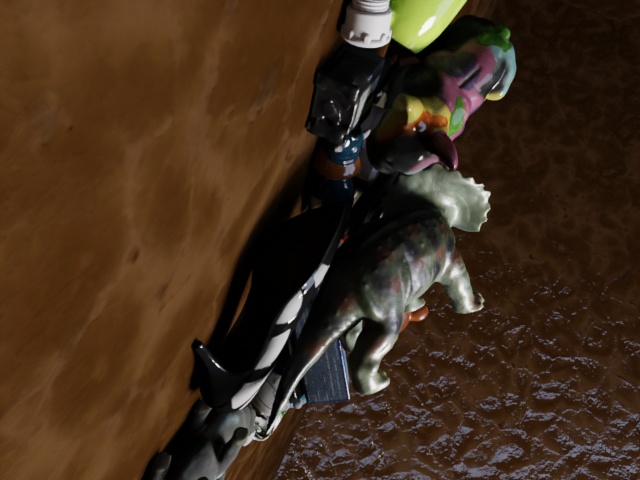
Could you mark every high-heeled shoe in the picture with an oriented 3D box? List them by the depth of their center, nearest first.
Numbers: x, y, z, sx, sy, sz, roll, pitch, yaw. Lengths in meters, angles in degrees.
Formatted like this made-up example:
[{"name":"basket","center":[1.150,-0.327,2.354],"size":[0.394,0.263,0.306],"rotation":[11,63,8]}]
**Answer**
[{"name":"high-heeled shoe","center":[-0.039,0.079,0.588],"size":[0.249,0.086,0.145],"rotation":[-44,143,-16]}]

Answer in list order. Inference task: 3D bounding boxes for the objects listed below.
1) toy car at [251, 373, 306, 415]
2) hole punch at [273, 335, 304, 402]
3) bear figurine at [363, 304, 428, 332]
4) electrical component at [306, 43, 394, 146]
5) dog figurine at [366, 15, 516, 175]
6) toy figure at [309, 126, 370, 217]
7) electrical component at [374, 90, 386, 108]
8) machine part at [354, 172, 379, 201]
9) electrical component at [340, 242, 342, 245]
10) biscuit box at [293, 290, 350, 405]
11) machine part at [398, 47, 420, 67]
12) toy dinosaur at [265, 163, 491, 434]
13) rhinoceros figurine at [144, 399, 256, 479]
[{"name":"toy car","center":[-0.070,0.225,0.851],"size":[0.103,0.109,0.161],"rotation":[-33,166,-29]},{"name":"hole punch","center":[-0.070,0.159,0.739],"size":[0.142,0.092,0.115],"rotation":[42,44,-77]},{"name":"bear figurine","center":[0.052,0.093,0.799],"size":[0.120,0.196,0.131],"rotation":[-22,139,-37]},{"name":"electrical component","center":[0.035,-0.160,0.556],"size":[0.119,0.048,0.074],"rotation":[-58,169,-38]},{"name":"dog figurine","center":[0.136,-0.154,0.587],"size":[0.191,0.108,0.219],"rotation":[-34,-164,22]},{"name":"toy figure","center":[0.018,-0.078,0.651],"size":[0.064,0.058,0.154],"rotation":[-63,167,-47]},{"name":"electrical component","center":[0.079,-0.196,0.785],"size":[0.094,0.021,0.063],"rotation":[-60,169,-25]},{"name":"machine part","center":[0.085,-0.127,0.823],"size":[0.243,0.079,0.079],"rotation":[-58,168,-32]},{"name":"electrical component","center":[-0.002,-0.002,0.748],"size":[0.078,0.045,0.102],"rotation":[-41,158,-45]},{"name":"biscuit box","center":[-0.004,0.117,0.712],"size":[0.059,0.063,0.202],"rotation":[-77,159,-74]},{"name":"machine part","center":[0.165,-0.235,0.820],"size":[0.179,0.056,0.179],"rotation":[-9,90,-69]},{"name":"toy dinosaur","center":[0.077,0.034,0.614],"size":[0.405,0.131,0.192],"rotation":[-32,116,-41]},{"name":"rhinoceros figurine","center":[-0.129,0.249,0.623],"size":[0.190,0.073,0.112],"rotation":[-47,158,-61]}]
